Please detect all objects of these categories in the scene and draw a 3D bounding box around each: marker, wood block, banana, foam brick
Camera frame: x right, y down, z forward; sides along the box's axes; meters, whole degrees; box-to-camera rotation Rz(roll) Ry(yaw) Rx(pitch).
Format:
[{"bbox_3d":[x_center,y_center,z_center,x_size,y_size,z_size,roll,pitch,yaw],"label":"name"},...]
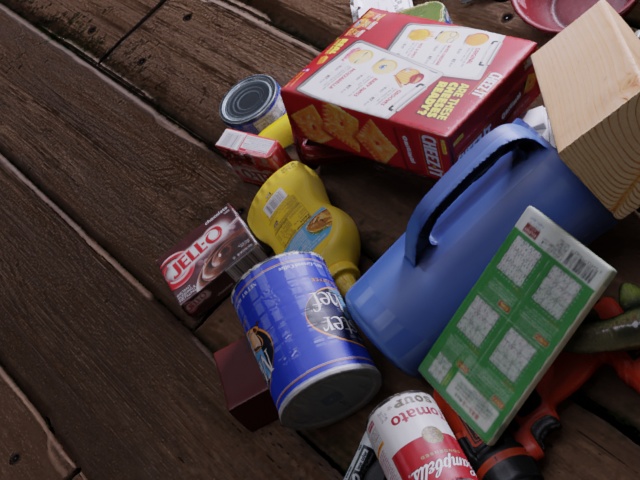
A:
[{"bbox_3d":[0.025,0.231,0.972,0.020,0.020,0.121,10,61,37],"label":"marker"},{"bbox_3d":[0.261,-0.123,0.956,0.091,0.090,0.206,-38,23,23],"label":"wood block"},{"bbox_3d":[-0.009,-0.170,1.311,0.197,0.037,0.070,-50,31,-15],"label":"banana"},{"bbox_3d":[-0.067,0.143,1.078,0.053,0.051,0.078,-28,45,7],"label":"foam brick"}]

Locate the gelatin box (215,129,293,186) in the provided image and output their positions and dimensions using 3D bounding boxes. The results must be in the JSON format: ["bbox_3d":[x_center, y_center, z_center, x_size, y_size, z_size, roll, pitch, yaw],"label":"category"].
[{"bbox_3d":[-0.070,-0.092,1.256,0.089,0.073,0.030,17,66,39],"label":"gelatin box"}]

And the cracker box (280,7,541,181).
[{"bbox_3d":[0.093,-0.152,1.097,0.214,0.072,0.164,22,55,36],"label":"cracker box"}]

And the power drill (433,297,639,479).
[{"bbox_3d":[0.206,0.148,0.901,0.187,0.057,0.184,-33,47,3],"label":"power drill"}]

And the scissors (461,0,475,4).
[{"bbox_3d":[0.272,-0.313,1.266,0.202,0.016,0.096,-31,44,7],"label":"scissors"}]

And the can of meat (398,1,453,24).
[{"bbox_3d":[0.113,-0.223,1.242,0.102,0.084,0.057,-14,48,22],"label":"can of meat"}]

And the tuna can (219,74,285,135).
[{"bbox_3d":[-0.085,-0.169,1.356,0.086,0.033,0.086,-17,48,20],"label":"tuna can"}]

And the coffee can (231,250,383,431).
[{"bbox_3d":[-0.015,0.096,1.023,0.103,0.102,0.140,-30,58,7],"label":"coffee can"}]

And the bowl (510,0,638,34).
[{"bbox_3d":[0.296,-0.283,1.188,0.162,0.055,0.162,-13,60,23],"label":"bowl"}]

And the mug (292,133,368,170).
[{"bbox_3d":[0.019,-0.124,1.209,0.082,0.093,0.117,-4,24,23],"label":"mug"}]

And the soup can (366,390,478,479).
[{"bbox_3d":[0.087,0.185,0.895,0.068,0.068,0.102,-32,45,5],"label":"soup can"}]

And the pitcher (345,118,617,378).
[{"bbox_3d":[0.137,0.008,0.984,0.243,0.149,0.145,-43,5,6],"label":"pitcher"}]

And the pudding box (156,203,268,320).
[{"bbox_3d":[-0.124,0.024,1.219,0.113,0.039,0.090,-37,44,0],"label":"pudding box"}]

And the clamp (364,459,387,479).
[{"bbox_3d":[0.081,0.244,0.914,0.120,0.039,0.171,4,54,18],"label":"clamp"}]

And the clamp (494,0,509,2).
[{"bbox_3d":[0.187,-0.356,1.335,0.210,0.036,0.164,13,56,44],"label":"clamp"}]

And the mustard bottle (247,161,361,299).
[{"bbox_3d":[-0.007,0.002,1.148,0.096,0.058,0.192,-50,43,13],"label":"mustard bottle"}]
